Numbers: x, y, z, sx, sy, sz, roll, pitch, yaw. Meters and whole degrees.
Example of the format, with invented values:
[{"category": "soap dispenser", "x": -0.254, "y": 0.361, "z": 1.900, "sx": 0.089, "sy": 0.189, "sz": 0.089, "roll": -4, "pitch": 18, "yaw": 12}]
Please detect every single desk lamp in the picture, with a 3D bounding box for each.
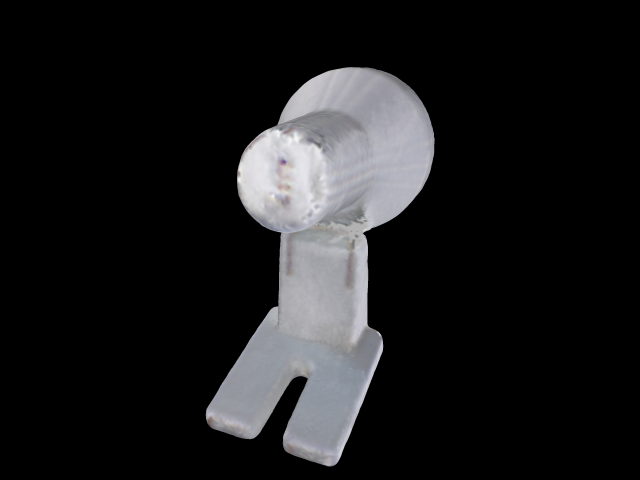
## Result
[{"category": "desk lamp", "x": 0.004, "y": 0.001, "z": 0.400, "sx": 0.117, "sy": 0.214, "sz": 0.203, "roll": 10, "pitch": 34, "yaw": 16}]
